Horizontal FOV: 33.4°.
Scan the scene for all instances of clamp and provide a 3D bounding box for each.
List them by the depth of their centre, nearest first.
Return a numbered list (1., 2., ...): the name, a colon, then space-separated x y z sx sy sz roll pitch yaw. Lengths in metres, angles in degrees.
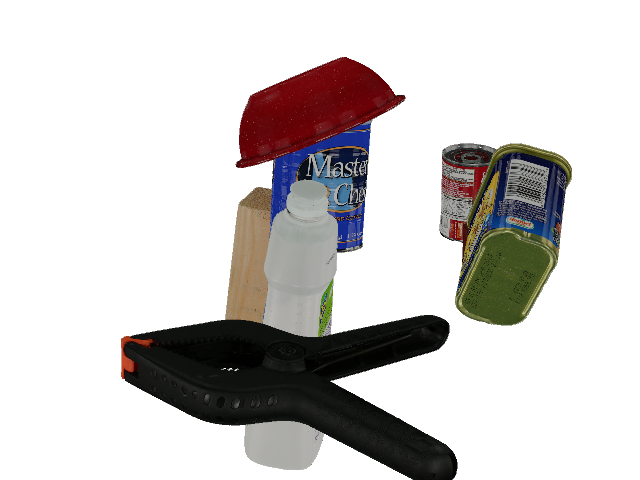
1. clamp: -0.015 0.078 0.652 0.210 0.036 0.164 9 24 9

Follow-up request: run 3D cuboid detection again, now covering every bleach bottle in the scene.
1. bleach bottle: -0.019 0.062 0.858 0.068 0.251 0.102 9 33 4

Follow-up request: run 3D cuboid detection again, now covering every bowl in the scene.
1. bowl: -0.010 -0.119 0.939 0.162 0.055 0.162 -22 10 4

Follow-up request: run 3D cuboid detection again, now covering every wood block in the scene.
1. wood block: -0.069 0.043 1.448 0.090 0.206 0.090 13 22 10

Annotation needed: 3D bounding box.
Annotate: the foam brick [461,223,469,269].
1. foam brick: 0.171 0.026 1.058 0.053 0.078 0.051 -6 28 -7

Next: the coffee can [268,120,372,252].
1. coffee can: -0.001 -0.066 1.132 0.103 0.140 0.103 4 12 -1

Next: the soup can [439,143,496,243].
1. soup can: 0.175 -0.056 1.264 0.068 0.102 0.068 0 25 0

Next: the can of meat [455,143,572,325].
1. can of meat: 0.133 -0.001 0.742 0.057 0.084 0.102 17 -41 2
